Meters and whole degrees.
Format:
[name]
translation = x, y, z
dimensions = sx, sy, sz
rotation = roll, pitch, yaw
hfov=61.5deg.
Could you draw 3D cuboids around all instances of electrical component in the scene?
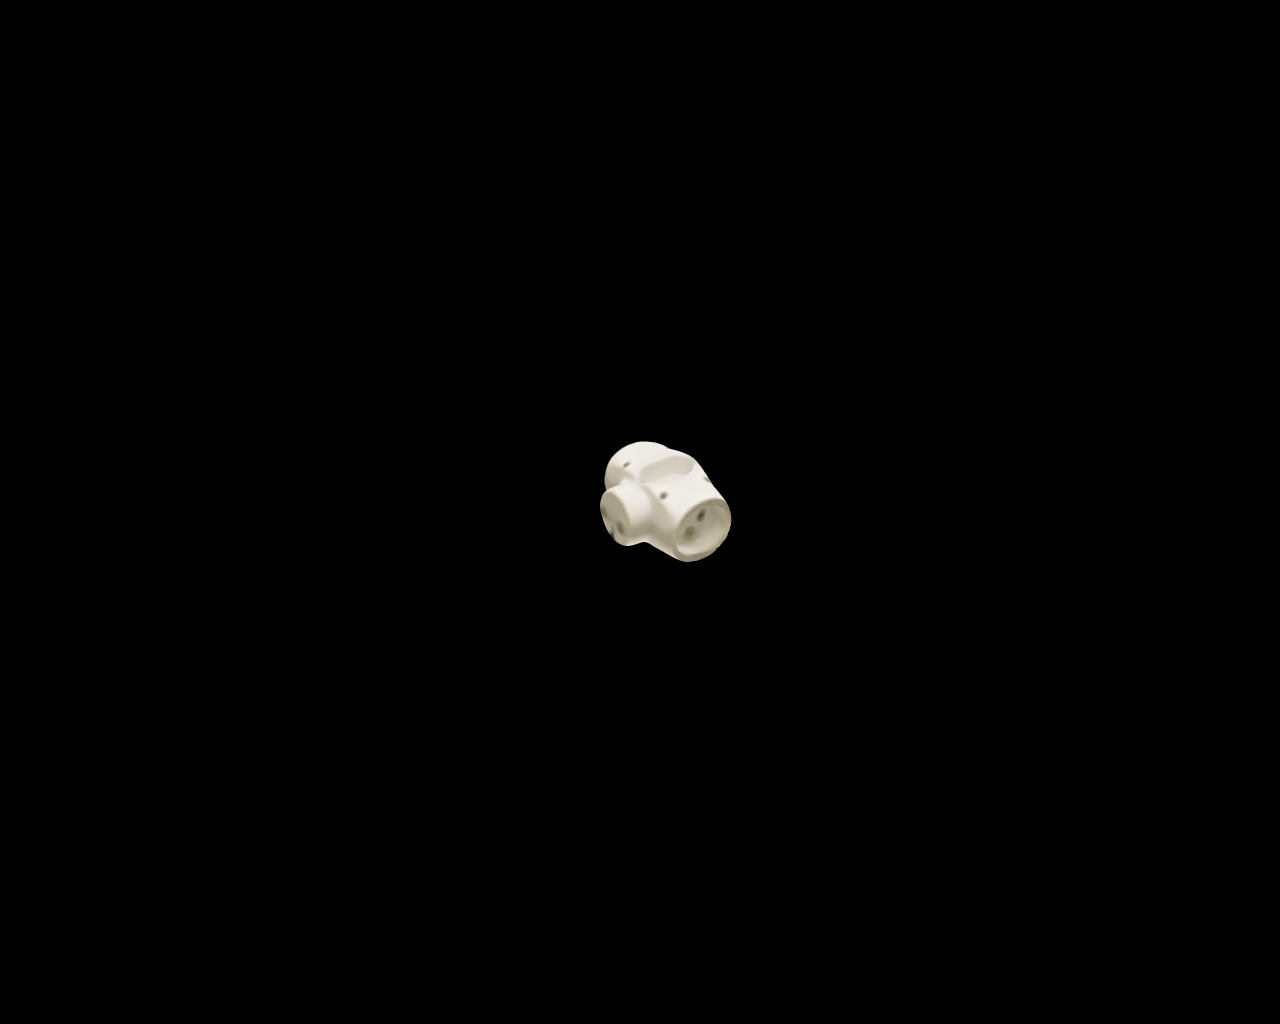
[electrical component]
translation = 0.001, -0.003, 0.650
dimensions = 0.079, 0.043, 0.077
rotation = -20, 41, -25
